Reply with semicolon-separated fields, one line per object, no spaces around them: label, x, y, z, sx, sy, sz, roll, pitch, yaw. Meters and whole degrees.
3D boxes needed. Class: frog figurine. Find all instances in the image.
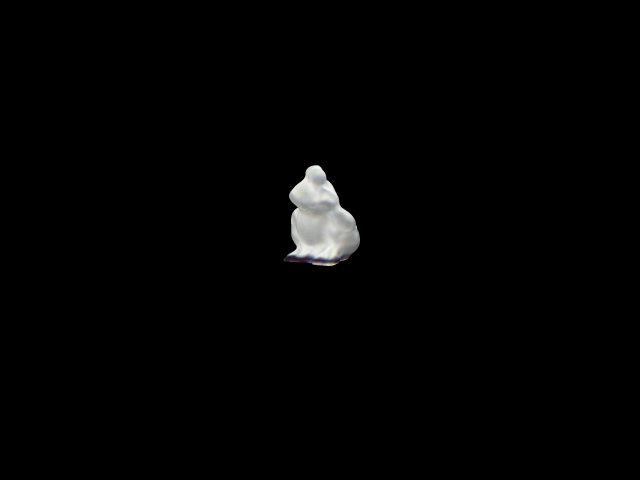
frog figurine;0.003;-0.043;0.850;0.123;0.159;0.137;-2;5;-27
